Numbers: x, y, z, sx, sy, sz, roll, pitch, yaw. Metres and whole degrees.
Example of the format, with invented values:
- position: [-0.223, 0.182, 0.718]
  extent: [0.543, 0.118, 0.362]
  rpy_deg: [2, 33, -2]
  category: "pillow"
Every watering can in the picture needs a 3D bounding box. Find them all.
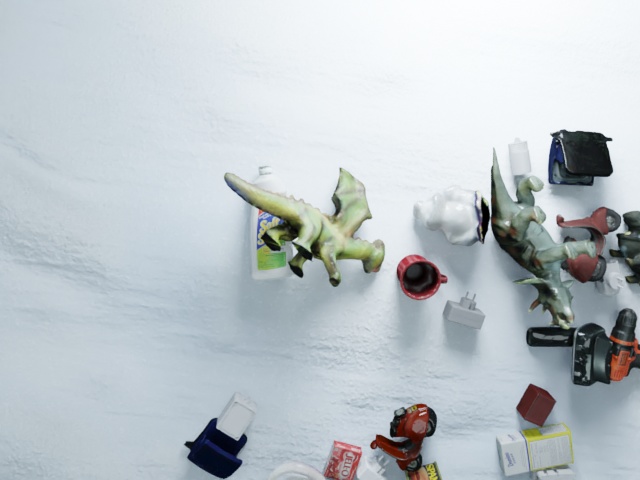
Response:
- position: [-0.042, 0.683, 1.260]
  extent: [0.224, 0.106, 0.342]
  rpy_deg: [10, 111, 0]
  category: "watering can"

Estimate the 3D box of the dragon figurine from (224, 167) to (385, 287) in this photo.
- position: [0.003, -0.056, 1.120]
  extent: [0.406, 0.121, 0.247]
  rpy_deg: [50, 61, -18]
  category: "dragon figurine"

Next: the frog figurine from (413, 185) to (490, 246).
- position: [0.295, -0.054, 1.162]
  extent: [0.159, 0.125, 0.135]
  rpy_deg: [0, 114, 34]
  category: "frog figurine"
